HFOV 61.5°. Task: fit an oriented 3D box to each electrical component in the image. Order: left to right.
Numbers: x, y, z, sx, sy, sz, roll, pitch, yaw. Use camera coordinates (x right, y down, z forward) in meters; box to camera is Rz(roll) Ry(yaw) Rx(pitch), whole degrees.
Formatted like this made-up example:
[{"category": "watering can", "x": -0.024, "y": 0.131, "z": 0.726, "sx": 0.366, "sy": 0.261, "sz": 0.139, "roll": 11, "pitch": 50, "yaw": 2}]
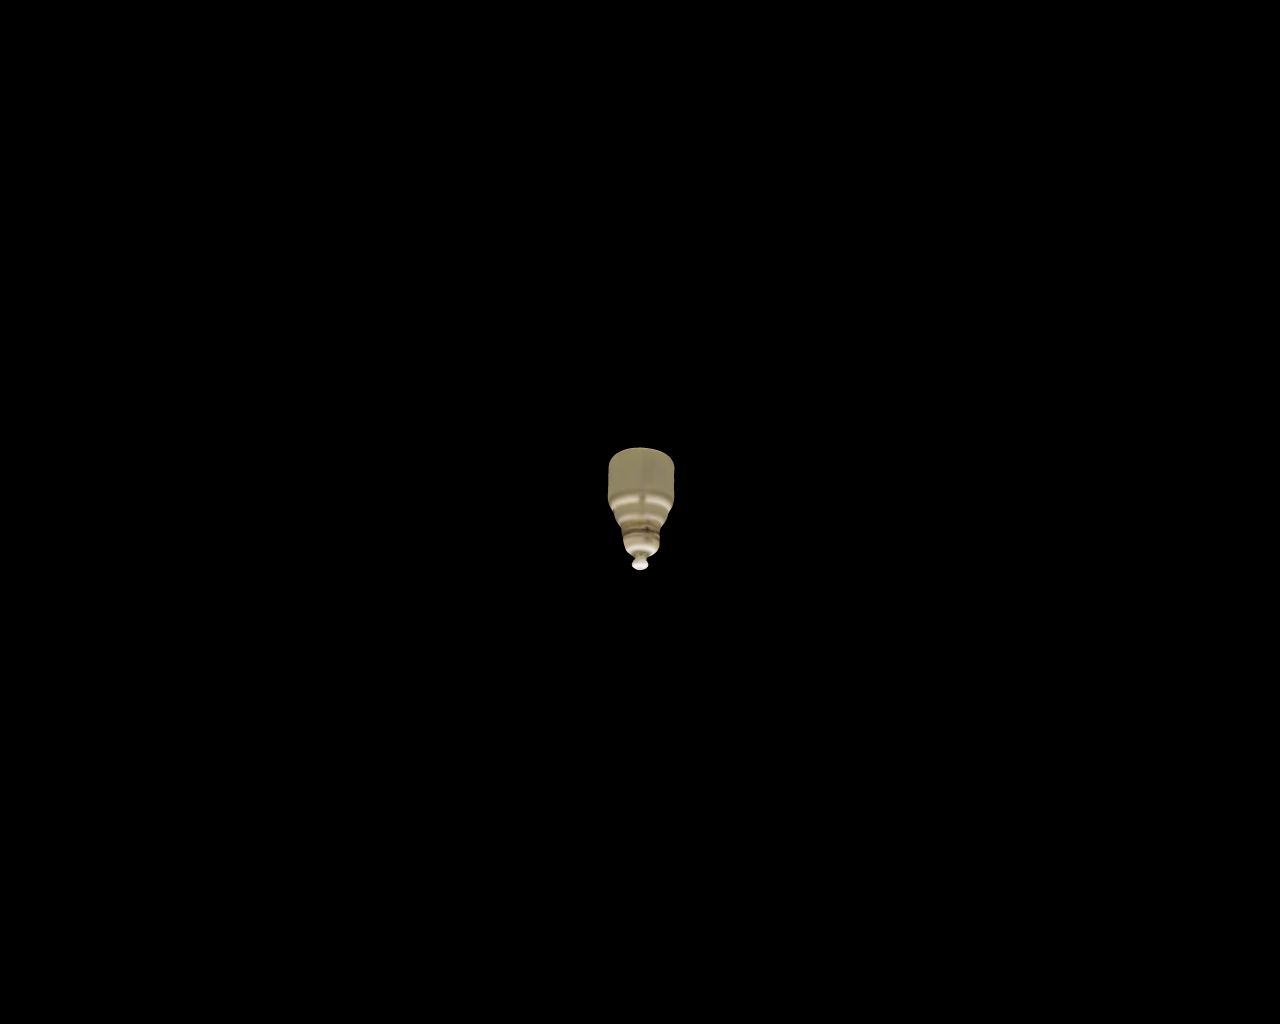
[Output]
[{"category": "electrical component", "x": 0.001, "y": -0.003, "z": 0.650, "sx": 0.040, "sy": 0.078, "sz": 0.040, "roll": 0, "pitch": -22, "yaw": 0}]
